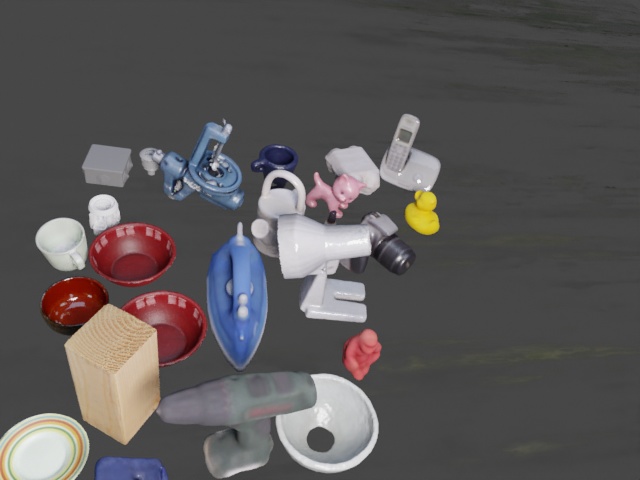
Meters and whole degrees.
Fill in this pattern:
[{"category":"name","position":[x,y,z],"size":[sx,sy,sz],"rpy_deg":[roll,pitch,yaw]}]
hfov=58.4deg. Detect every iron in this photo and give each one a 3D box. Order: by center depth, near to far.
[{"category":"iron","position":[-0.147,0.096,1.059],"size":[0.119,0.141,0.258],"rpy_deg":[0,46,-13]}]

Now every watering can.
[{"category":"watering can","position":[-0.082,-0.057,1.190],"size":[0.101,0.194,0.173],"rpy_deg":[10,44,-3]}]

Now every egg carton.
[{"category":"egg carton","position":[0.083,-0.174,1.435],"size":[0.107,0.069,0.150],"rpy_deg":[-13,50,-25]}]

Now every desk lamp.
[{"category":"desk lamp","position":[0.009,0.047,1.094],"size":[0.203,0.213,0.118],"rpy_deg":[6,45,-7]}]

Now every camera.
[{"category":"camera","position":[0.131,0.014,1.238],"size":[0.143,0.101,0.136],"rpy_deg":[-30,59,-35]}]

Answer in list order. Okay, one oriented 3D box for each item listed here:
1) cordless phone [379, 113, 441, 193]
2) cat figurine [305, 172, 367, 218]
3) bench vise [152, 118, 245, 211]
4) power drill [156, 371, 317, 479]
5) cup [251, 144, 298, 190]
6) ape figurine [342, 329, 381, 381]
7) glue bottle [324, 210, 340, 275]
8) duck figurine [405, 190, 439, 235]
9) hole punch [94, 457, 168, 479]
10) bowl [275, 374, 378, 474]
[{"category":"cordless phone","position":[0.237,-0.216,1.433],"size":[0.147,0.185,0.094],"rpy_deg":[20,45,7]},{"category":"cat figurine","position":[0.039,-0.119,1.335],"size":[0.127,0.118,0.067],"rpy_deg":[22,45,9]},{"category":"bench vise","position":[-0.261,-0.165,1.234],"size":[0.207,0.220,0.121],"rpy_deg":[4,45,-10]},{"category":"power drill","position":[-0.122,0.268,0.846],"size":[0.230,0.208,0.075],"rpy_deg":[-10,49,-23]},{"category":"cup","position":[-0.113,-0.162,1.357],"size":[0.118,0.095,0.091],"rpy_deg":[-20,54,-30]},{"category":"ape figurine","position":[0.080,0.199,1.048],"size":[0.078,0.092,0.076],"rpy_deg":[-8,48,-21]},{"category":"glue bottle","position":[0.011,0.004,1.166],"size":[0.078,0.173,0.037],"rpy_deg":[-3,47,-16]},{"category":"duck figurine","position":[0.252,-0.072,1.365],"size":[0.078,0.086,0.104],"rpy_deg":[-10,49,-23]},{"category":"hole punch","position":[-0.264,0.360,0.804],"size":[0.101,0.091,0.108],"rpy_deg":[-4,47,-18]},{"category":"bowl","position":[0.006,0.308,0.934],"size":[0.167,0.075,0.167],"rpy_deg":[7,45,-7]}]
